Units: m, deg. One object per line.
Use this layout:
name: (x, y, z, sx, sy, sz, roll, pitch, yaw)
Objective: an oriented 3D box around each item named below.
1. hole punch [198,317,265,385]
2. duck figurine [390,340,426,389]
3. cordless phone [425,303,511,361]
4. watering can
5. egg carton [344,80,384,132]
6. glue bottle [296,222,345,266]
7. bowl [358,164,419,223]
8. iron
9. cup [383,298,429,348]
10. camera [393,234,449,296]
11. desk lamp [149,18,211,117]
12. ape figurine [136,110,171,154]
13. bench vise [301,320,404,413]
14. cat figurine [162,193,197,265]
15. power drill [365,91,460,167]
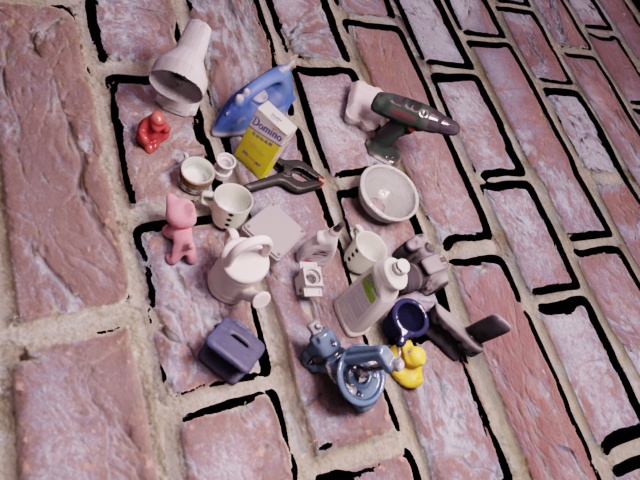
hole punch: (-0.166, 0.204, 1.100, 0.109, 0.091, 0.101, 38, 53, -2)
duck figurine: (0.200, 0.267, 1.248, 0.078, 0.086, 0.104, -15, 70, -32)
cordless phone: (0.336, 0.187, 1.300, 0.147, 0.184, 0.094, 39, 53, -1)
watering can: (-0.147, 0.052, 1.133, 0.173, 0.193, 0.101, 48, 53, 6)
egg carton: (0.123, -0.372, 1.589, 0.107, 0.069, 0.150, 20, 56, -15)
glue bottle: (0.011, 0.004, 1.252, 0.078, 0.173, 0.037, 4, 60, -24)
bowl: (0.162, -0.106, 1.451, 0.168, 0.074, 0.167, 12, 58, -20)
iron: (-0.156, -0.349, 1.393, 0.118, 0.141, 0.259, 44, 53, 3)
cup: (0.178, 0.198, 1.271, 0.092, 0.094, 0.118, 30, 53, -8)
camera: (0.226, 0.065, 1.368, 0.137, 0.100, 0.143, -17, 71, -33)
desk lamp: (-0.307, -0.377, 1.289, 0.118, 0.213, 0.203, 20, 56, -15)
ape figurine: (-0.365, -0.248, 1.262, 0.078, 0.092, 0.076, -12, 68, -31)
bench vise: (0.058, 0.238, 1.111, 0.207, 0.219, 0.121, 32, 53, -6)
cat figurine: (-0.278, -0.028, 1.162, 0.067, 0.117, 0.127, -6, 65, -29)
power drill: (0.220, -0.286, 1.501, 0.230, 0.208, 0.075, 26, 54, -10)
